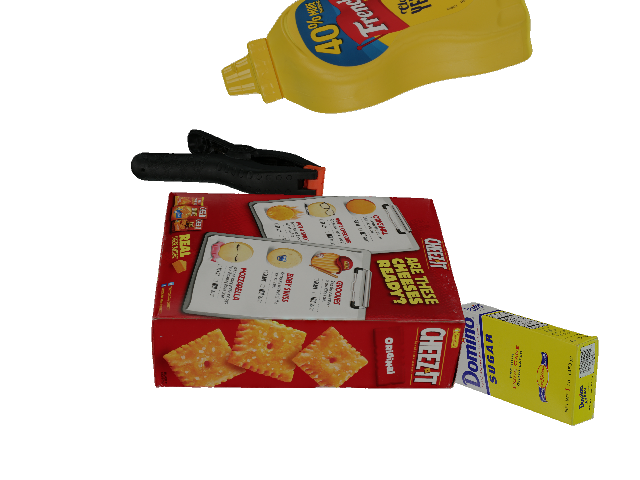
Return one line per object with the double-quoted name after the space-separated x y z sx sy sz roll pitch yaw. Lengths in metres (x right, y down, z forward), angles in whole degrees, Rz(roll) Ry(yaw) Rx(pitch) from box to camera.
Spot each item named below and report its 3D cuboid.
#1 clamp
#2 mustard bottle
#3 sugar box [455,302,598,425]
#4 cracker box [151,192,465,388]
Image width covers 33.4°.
-0.083 -0.065 0.970 0.172 0.039 0.120 13 28 28 "clamp"
0.030 -0.128 0.683 0.191 0.096 0.058 -17 -39 1 "mustard bottle"
0.221 0.133 1.183 0.048 0.093 0.177 -9 15 -43 "sugar box"
-0.013 0.036 0.799 0.213 0.072 0.164 1 34 -4 "cracker box"
